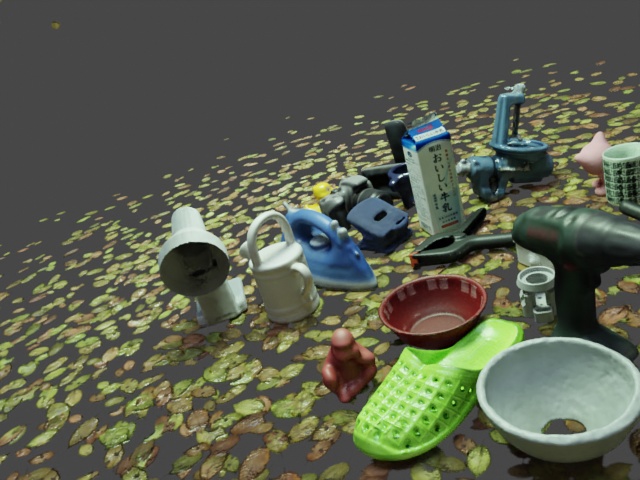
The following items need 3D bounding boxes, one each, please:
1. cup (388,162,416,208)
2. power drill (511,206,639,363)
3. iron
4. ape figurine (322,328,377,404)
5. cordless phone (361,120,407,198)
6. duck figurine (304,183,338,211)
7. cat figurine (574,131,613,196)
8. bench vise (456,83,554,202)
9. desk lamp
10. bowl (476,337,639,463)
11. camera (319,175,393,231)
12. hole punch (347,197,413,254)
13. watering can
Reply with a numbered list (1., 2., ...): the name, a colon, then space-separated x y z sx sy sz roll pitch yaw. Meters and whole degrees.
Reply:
1. cup: 0.200 -0.116 1.297 0.091 0.095 0.118 5 32 41
2. power drill: 0.325 0.052 0.695 0.076 0.209 0.229 -22 24 -11
3. iron: 0.010 0.004 1.104 0.119 0.142 0.257 -31 27 -28
4. ape figurine: 0.037 0.165 0.792 0.077 0.092 0.076 -14 24 9
5. cordless phone: 0.165 -0.199 1.390 0.147 0.185 0.094 -6 26 25
6. duck figurine: 0.007 -0.097 1.399 0.104 0.086 0.077 -16 24 3
7. cat figurine: 0.557 -0.151 1.099 0.127 0.118 0.067 -8 25 21
8. bench vise: 0.387 -0.201 1.197 0.208 0.220 0.121 -28 25 -22
9. desk lamp: -0.219 0.053 1.062 0.118 0.214 0.203 -20 24 -6
10. bowl: 0.259 0.183 0.621 0.167 0.075 0.167 -14 24 7
11. camera: 0.088 -0.087 1.303 0.143 0.101 0.136 -29 26 -26
12. hole punch: 0.124 -0.034 1.173 0.100 0.091 0.109 6 33 42
13. watering can: -0.080 0.042 1.016 0.172 0.194 0.101 -3 27 30
